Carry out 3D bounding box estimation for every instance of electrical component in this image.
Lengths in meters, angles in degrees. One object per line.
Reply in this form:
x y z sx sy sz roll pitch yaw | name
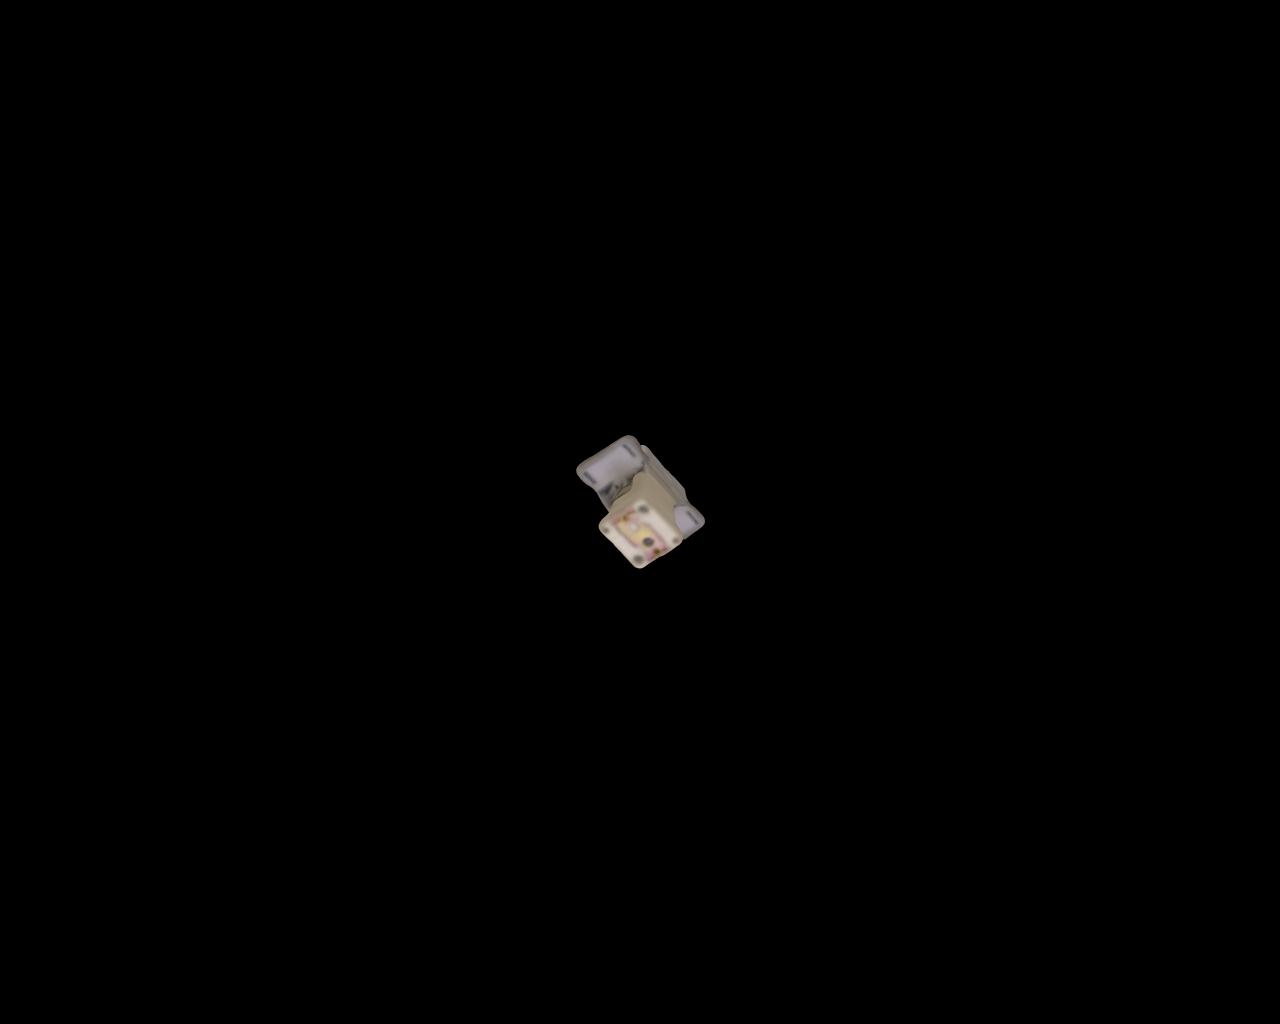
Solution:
0.001 -0.003 0.650 0.042 0.081 0.064 -33 28 20 | electrical component
